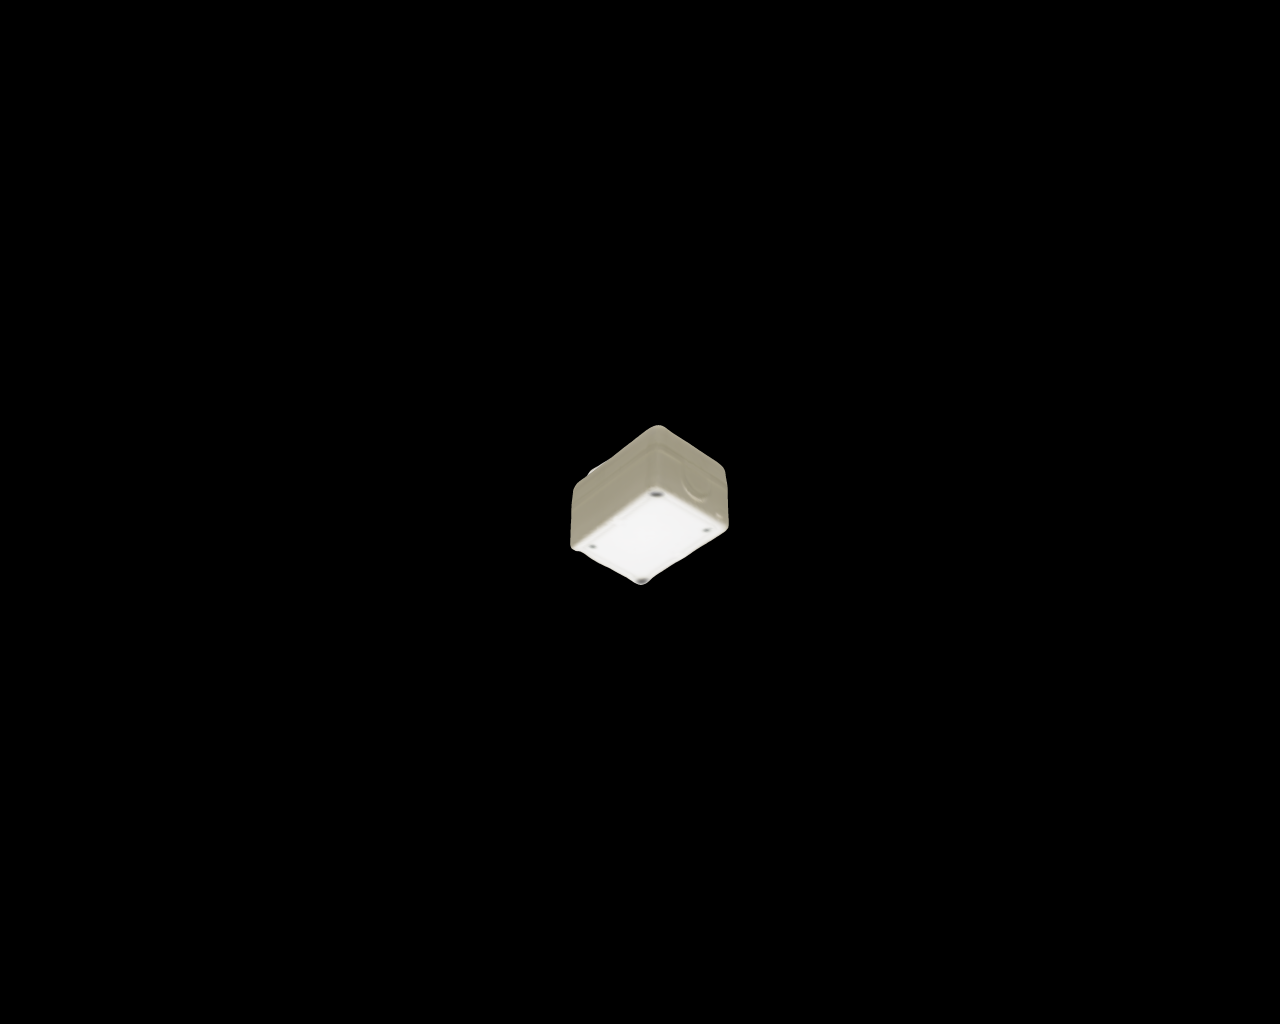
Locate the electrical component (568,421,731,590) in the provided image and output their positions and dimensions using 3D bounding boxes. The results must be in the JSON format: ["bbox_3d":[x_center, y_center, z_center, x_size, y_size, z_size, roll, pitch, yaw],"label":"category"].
[{"bbox_3d":[0.001,-0.003,0.650,0.061,0.061,0.096,30,-49,-31],"label":"electrical component"}]
